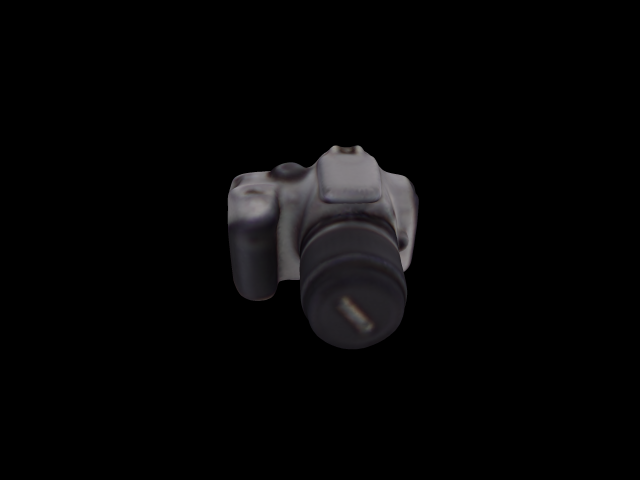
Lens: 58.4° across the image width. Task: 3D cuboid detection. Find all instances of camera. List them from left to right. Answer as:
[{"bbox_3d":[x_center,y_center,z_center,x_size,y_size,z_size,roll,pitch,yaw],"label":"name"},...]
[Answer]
[{"bbox_3d":[0.004,0.001,0.400,0.143,0.101,0.136,-1,34,-2],"label":"camera"}]
